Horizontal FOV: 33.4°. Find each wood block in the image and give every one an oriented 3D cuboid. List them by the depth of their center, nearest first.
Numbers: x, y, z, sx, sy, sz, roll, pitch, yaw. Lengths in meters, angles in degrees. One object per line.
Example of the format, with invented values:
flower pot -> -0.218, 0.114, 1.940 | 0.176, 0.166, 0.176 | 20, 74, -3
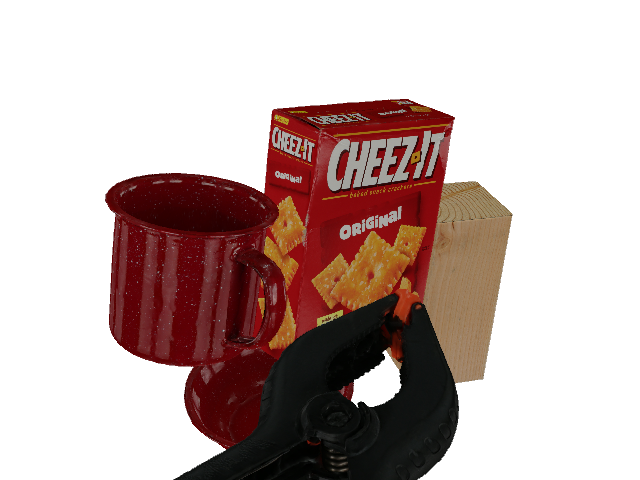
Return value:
wood block -> 0.136, 0.049, 1.171 | 0.090, 0.206, 0.090 | -5, 29, -18

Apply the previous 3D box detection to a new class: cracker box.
cracker box -> 0.028, -0.010, 0.939 | 0.163, 0.214, 0.072 | -11, 27, -41

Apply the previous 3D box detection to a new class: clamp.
clamp -> 0.013, 0.086, 0.406 | 0.120, 0.039, 0.171 | 27, 50, 20

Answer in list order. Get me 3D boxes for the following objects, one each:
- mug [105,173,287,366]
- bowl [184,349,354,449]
mug -> -0.064, 0.020, 0.581 | 0.117, 0.081, 0.093 | 23, 26, 33
bowl -> -0.047, 0.157, 1.022 | 0.162, 0.055, 0.162 | -4, 37, 3
